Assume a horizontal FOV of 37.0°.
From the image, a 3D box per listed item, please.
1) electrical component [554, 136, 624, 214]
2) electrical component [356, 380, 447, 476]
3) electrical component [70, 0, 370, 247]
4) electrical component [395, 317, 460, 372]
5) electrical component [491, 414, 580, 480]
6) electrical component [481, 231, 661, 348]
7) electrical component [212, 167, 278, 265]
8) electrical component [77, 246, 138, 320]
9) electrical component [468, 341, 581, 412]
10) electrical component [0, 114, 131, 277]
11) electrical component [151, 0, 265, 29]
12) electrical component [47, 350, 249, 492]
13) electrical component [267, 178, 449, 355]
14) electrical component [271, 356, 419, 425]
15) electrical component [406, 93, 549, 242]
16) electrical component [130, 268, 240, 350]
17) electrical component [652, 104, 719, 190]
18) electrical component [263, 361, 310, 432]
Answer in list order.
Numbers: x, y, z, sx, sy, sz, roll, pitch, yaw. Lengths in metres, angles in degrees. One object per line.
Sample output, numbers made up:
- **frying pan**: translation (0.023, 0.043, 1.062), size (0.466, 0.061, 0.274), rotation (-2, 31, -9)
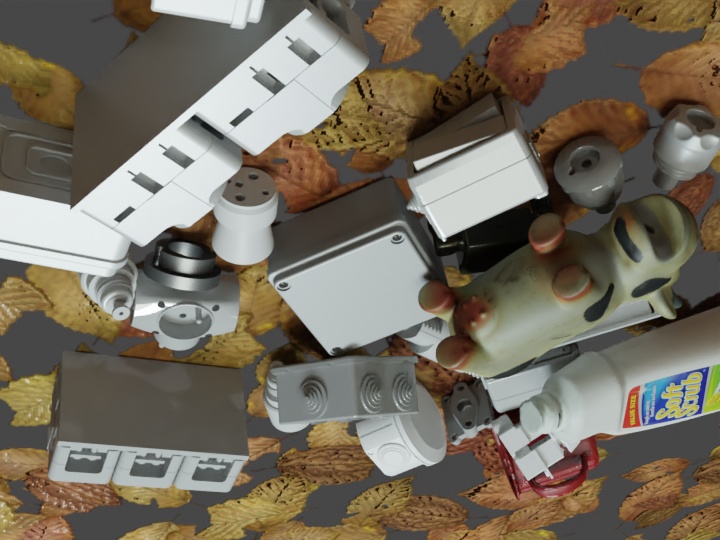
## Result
- **electrical component**: translation (0.171, -0.063, 0.780), size (0.048, 0.048, 0.062), rotation (-23, 143, 13)
- **electrical component**: translation (0.037, 0.138, 0.948), size (0.051, 0.080, 0.080), rotation (-27, 136, 25)
- **electrical component**: translation (-0.085, -0.108, 0.629), size (0.186, 0.105, 0.060), rotation (-35, 133, 25)
- **electrical component**: translation (0.060, 0.051, 0.882), size (0.081, 0.043, 0.043), rotation (26, 127, -33)
- **electrical component**: translation (0.153, 0.143, 0.914), size (0.055, 0.066, 0.048), rotation (-33, 175, 3)
- **electrical component**: translation (0.166, 0.021, 0.855), size (0.121, 0.078, 0.063), rotation (-17, 160, 7)
- **electrical component**: translation (-0.081, -0.038, 0.753), size (0.045, 0.045, 0.055), rotation (-1, 137, -11)
- **electrical component**: translation (-0.177, 0.006, 0.760), size (0.040, 0.078, 0.040), rotation (-15, 134, -16)
- **electrical component**: translation (0.138, 0.078, 0.914), size (0.096, 0.061, 0.061), rotation (-18, 138, 7)
- **electrical component**: translation (-0.202, -0.047, 0.692), size (0.113, 0.078, 0.057), rotation (12, 131, -23)
- **electrical component**: translation (-0.070, -0.196, 0.533), size (0.056, 0.108, 0.108), rotation (6, 136, -15)
- **electrical component**: translation (-0.174, 0.127, 0.881), size (0.150, 0.089, 0.061), rotation (8, 135, -21)
- **electrical component**: translation (0.000, 0.000, 0.803), size (0.109, 0.056, 0.108), rotation (-22, 137, 13)
- **electrical component**: translation (-0.010, 0.098, 0.873), size (0.100, 0.048, 0.100), rotation (-12, 169, 38)
- **electrical component**: translation (0.071, -0.070, 0.731), size (0.096, 0.061, 0.061), rotation (-25, 117, 15)
- **electrical component**: translation (-0.137, 0.035, 0.821), size (0.077, 0.044, 0.079), rotation (4, 137, -17)
- **electrical component**: translation (0.230, -0.085, 0.770), size (0.043, 0.043, 0.062), rotation (3, 138, -15)
- **electrical component**: translation (-0.063, 0.105, 0.918), size (0.040, 0.040, 0.078), rotation (-12, 138, 1)
